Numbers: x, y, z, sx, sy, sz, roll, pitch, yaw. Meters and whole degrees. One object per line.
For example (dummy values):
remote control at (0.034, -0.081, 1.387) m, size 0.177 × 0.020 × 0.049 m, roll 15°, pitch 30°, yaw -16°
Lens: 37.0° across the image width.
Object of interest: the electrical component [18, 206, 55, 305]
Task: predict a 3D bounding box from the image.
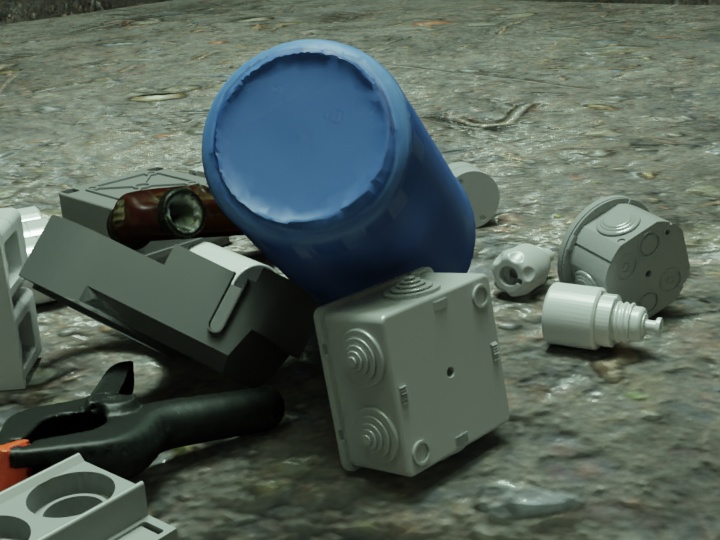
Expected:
electrical component at (-0.278, -0.009, 0.845) m, size 0.074 × 0.052 × 0.138 m, roll -13°, pitch 22°, yaw -25°

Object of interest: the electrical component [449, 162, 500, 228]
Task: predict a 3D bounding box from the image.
electrical component at (0.055, -0.056, 0.923) m, size 0.138 × 0.052 × 0.073 m, roll -7°, pitch 20°, yaw -12°

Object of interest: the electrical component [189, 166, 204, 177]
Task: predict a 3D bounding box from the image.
electrical component at (-0.130, -0.085, 1.054) m, size 0.081 × 0.042 × 0.064 m, roll 14°, pitch 27°, yaw 42°

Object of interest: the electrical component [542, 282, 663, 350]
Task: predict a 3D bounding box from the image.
electrical component at (0.152, 0.031, 0.681) m, size 0.078 × 0.040 × 0.040 m, roll 7°, pitch 22°, yaw 28°

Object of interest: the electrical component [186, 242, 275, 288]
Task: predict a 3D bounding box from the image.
electrical component at (-0.110, 0.013, 0.767) m, size 0.079 × 0.044 × 0.077 m, roll -18°, pitch 24°, yaw -35°

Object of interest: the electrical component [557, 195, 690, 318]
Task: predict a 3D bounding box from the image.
electrical component at (0.178, -0.006, 0.727) m, size 0.080 × 0.080 × 0.051 m, roll -13°, pitch 27°, yaw -25°

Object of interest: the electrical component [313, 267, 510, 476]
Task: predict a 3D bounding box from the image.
electrical component at (0.030, 0.051, 0.560) m, size 0.100 × 0.099 × 0.048 m, roll -20°, pitch 15°, yaw -42°

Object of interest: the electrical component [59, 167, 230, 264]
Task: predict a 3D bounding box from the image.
electrical component at (-0.185, -0.046, 0.930) m, size 0.109 × 0.056 × 0.109 m, roll 16°, pitch 27°, yaw 43°

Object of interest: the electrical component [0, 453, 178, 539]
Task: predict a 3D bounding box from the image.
electrical component at (-0.141, 0.129, 0.417) m, size 0.079 × 0.063 × 0.121 m, roll 12°, pitch 25°, yaw 37°

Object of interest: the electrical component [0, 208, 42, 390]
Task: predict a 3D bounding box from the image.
electrical component at (-0.308, 0.021, 0.685) m, size 0.186 × 0.105 × 0.060 m, roll -4°, pitch 19°, yaw -2°

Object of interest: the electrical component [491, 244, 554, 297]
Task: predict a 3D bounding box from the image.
electrical component at (0.124, -0.003, 0.792) m, size 0.035 × 0.035 × 0.061 m, roll 11°, pitch 21°, yaw 35°
